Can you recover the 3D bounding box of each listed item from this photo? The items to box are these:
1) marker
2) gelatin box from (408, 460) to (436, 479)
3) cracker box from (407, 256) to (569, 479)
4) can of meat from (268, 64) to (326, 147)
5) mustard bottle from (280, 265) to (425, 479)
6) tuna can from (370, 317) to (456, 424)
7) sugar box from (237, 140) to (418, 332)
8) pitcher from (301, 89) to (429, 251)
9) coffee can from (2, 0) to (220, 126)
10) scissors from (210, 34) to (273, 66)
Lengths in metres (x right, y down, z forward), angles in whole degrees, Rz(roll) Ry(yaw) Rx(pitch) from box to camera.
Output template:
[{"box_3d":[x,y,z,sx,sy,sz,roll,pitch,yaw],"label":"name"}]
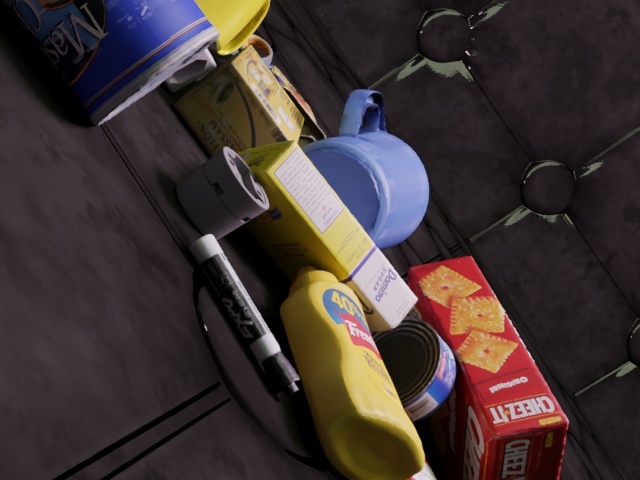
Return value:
[{"box_3d":[-0.049,0.051,0.711,0.121,0.020,0.020,58,11,11],"label":"marker"},{"box_3d":[0.068,0.189,0.782,0.073,0.030,0.089,47,13,-43],"label":"gelatin box"},{"box_3d":[0.137,0.144,0.943,0.214,0.072,0.164,-111,-166,-50],"label":"cracker box"},{"box_3d":[-0.044,-0.144,1.220,0.102,0.057,0.084,49,10,-29],"label":"can of meat"},{"box_3d":[0.013,0.085,0.779,0.096,0.058,0.192,43,16,-39],"label":"mustard bottle"},{"box_3d":[0.067,0.108,0.873,0.033,0.086,0.086,47,14,-41],"label":"tuna can"},{"box_3d":[-0.006,0.001,0.873,0.176,0.048,0.094,53,-28,-20],"label":"sugar box"},{"box_3d":[0.030,-0.054,1.042,0.149,0.145,0.242,52,11,3],"label":"pitcher"},{"box_3d":[-0.147,-0.160,0.692,0.140,0.103,0.102,54,11,-9],"label":"coffee can"},{"box_3d":[-0.093,-0.191,1.163,0.096,0.016,0.201,19,28,-8],"label":"scissors"}]
